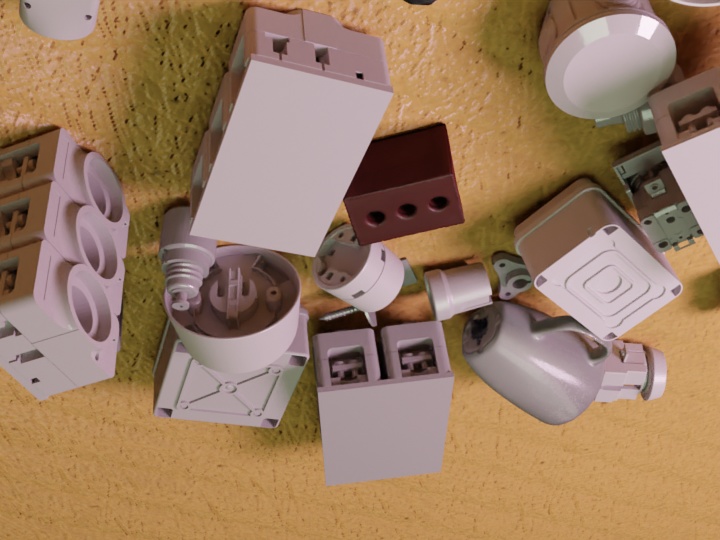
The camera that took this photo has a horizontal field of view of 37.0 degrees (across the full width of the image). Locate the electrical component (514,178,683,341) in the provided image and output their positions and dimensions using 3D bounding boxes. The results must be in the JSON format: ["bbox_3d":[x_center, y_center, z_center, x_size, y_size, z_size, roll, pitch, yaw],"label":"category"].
[{"bbox_3d":[0.179,-0.007,0.811,0.078,0.057,0.113,-39,130,21],"label":"electrical component"}]

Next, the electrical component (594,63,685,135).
[{"bbox_3d":[0.186,-0.110,0.713,0.062,0.048,0.048,-13,139,18],"label":"electrical component"}]

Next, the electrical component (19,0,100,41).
[{"bbox_3d":[-0.180,-0.173,0.589,0.079,0.043,0.077,8,136,-17],"label":"electrical component"}]

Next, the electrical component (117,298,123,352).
[{"bbox_3d":[-0.218,0.019,0.800,0.076,0.047,0.083,0,138,-8],"label":"electrical component"}]

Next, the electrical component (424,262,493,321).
[{"bbox_3d":[0.077,0.016,0.845,0.046,0.040,0.040,-14,139,-1],"label":"electrical component"}]

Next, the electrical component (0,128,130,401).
[{"bbox_3d":[-0.196,-0.007,0.695,0.062,0.150,0.089,-17,138,13],"label":"electrical component"}]

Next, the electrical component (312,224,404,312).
[{"bbox_3d":[0.000,0.000,0.805,0.055,0.055,0.047,-30,138,24],"label":"electrical component"}]

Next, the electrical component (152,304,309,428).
[{"bbox_3d":[-0.106,0.074,0.871,0.109,0.056,0.108,8,137,-17],"label":"electrical component"}]

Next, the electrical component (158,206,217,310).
[{"bbox_3d":[-0.123,-0.009,0.764,0.040,0.078,0.040,2,151,1],"label":"electrical component"}]

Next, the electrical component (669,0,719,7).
[{"bbox_3d":[0.190,-0.203,0.591,0.099,0.064,0.099,-4,139,-3],"label":"electrical component"}]

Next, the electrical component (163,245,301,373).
[{"bbox_3d":[-0.091,0.025,0.787,0.099,0.099,0.064,-5,145,-2],"label":"electrical component"}]

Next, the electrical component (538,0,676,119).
[{"bbox_3d":[0.151,-0.138,0.670,0.080,0.051,0.080,-4,139,-3],"label":"electrical component"}]

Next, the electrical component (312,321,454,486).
[{"bbox_3d":[0.017,0.114,0.914,0.105,0.060,0.186,-6,147,-4],"label":"electrical component"}]

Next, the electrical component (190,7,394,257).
[{"bbox_3d":[-0.049,-0.087,0.692,0.089,0.061,0.150,10,136,-18],"label":"electrical component"}]

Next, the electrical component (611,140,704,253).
[{"bbox_3d":[0.217,-0.051,0.769,0.042,0.063,0.081,-25,136,20],"label":"electrical component"}]

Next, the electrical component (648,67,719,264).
[{"bbox_3d":[0.269,-0.055,0.689,0.105,0.060,0.186,-23,132,21],"label":"electrical component"}]

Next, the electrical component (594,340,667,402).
[{"bbox_3d":[0.237,0.090,0.947,0.055,0.048,0.066,4,138,-1],"label":"electrical component"}]
